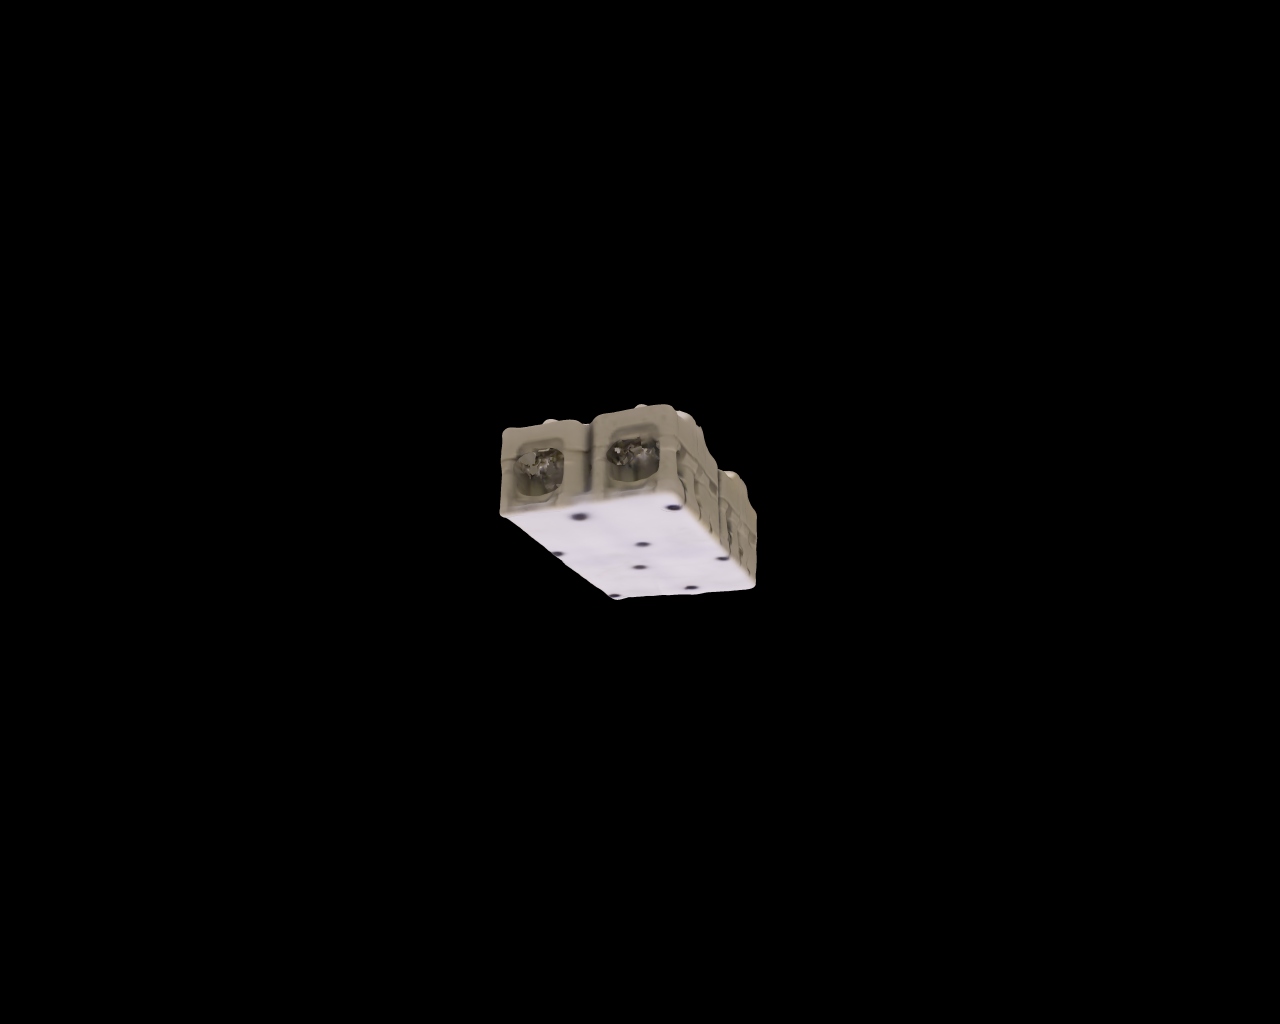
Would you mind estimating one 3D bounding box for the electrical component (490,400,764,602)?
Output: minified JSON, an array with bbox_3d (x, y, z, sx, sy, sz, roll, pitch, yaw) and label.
[{"bbox_3d":[0.001,-0.003,0.650,0.105,0.060,0.186,-7,-21,18],"label":"electrical component"}]
